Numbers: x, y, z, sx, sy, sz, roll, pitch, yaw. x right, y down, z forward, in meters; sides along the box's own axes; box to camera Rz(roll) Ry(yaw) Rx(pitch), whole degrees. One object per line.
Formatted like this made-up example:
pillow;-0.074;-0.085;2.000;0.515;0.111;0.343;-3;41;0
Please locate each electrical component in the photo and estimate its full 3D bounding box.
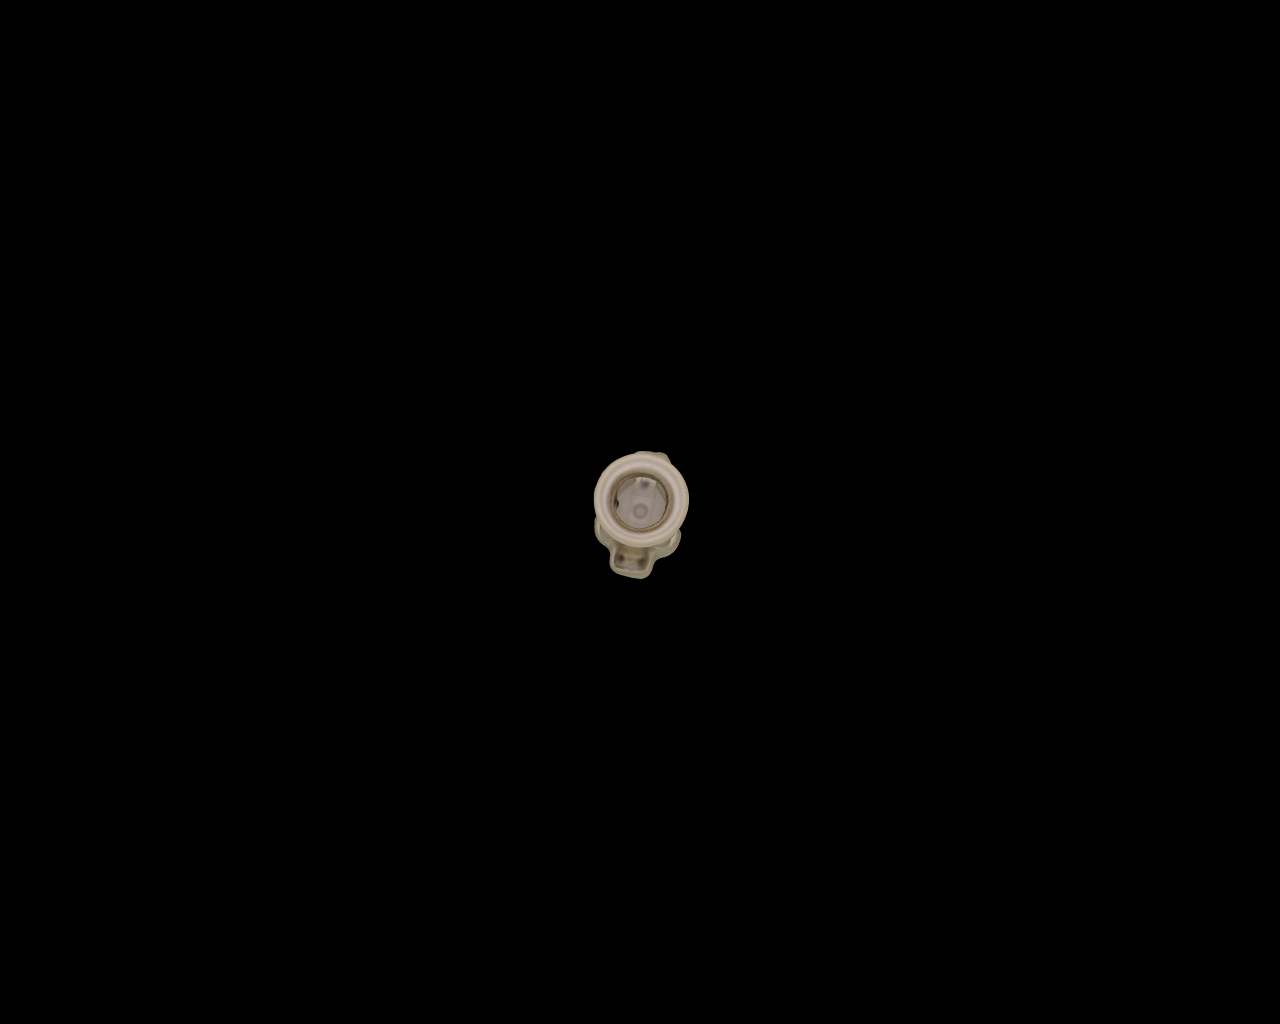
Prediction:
electrical component;0.001;-0.003;0.650;0.058;0.078;0.057;11;-11;2
